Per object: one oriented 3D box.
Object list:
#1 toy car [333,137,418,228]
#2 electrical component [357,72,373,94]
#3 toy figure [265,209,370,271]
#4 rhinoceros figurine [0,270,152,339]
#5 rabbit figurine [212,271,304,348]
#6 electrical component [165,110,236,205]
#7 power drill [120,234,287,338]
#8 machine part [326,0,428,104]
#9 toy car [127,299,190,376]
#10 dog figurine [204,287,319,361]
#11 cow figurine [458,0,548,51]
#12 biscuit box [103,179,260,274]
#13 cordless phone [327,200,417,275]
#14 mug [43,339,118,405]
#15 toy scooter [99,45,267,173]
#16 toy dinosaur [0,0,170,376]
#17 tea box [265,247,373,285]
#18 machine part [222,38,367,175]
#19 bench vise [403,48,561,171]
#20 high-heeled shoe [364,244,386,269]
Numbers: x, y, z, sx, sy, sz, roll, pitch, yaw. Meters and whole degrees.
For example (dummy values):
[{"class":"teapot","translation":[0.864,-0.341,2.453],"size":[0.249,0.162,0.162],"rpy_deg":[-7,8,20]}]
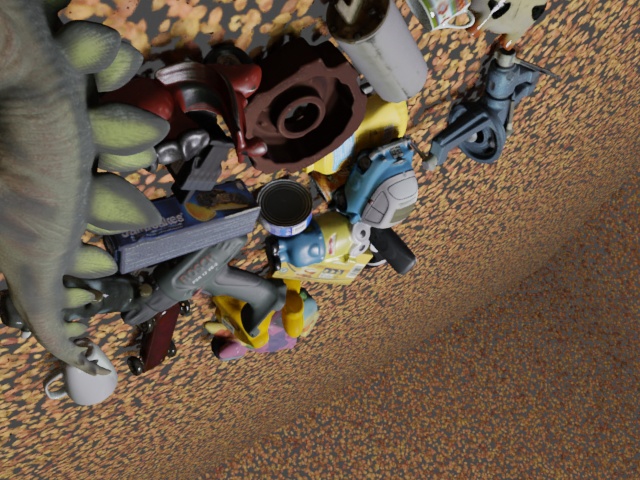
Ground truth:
[{"class":"toy car","translation":[0.098,-0.074,0.809],"size":[0.109,0.103,0.161],"rpy_deg":[-23,159,-32]},{"class":"electrical component","translation":[0.031,-0.200,0.721],"size":[0.094,0.021,0.063],"rpy_deg":[-26,155,-15]},{"class":"toy figure","translation":[-0.002,-0.006,0.873],"size":[0.180,0.089,0.082],"rpy_deg":[-13,147,-19]},{"class":"rhinoceros figurine","translation":[-0.321,0.073,0.718],"size":[0.112,0.073,0.190],"rpy_deg":[-39,161,35]},{"class":"rabbit figurine","translation":[-0.098,0.111,1.021],"size":[0.173,0.163,0.121],"rpy_deg":[-42,151,-32]},{"class":"electrical component","translation":[-0.152,-0.093,0.618],"size":[0.119,0.075,0.047],"rpy_deg":[-45,156,29]},{"class":"power drill","translation":[-0.171,0.082,0.864],"size":[0.207,0.086,0.232],"rpy_deg":[36,102,-33]},{"class":"machine part","translation":[0.075,-0.233,0.649],"size":[0.079,0.079,0.243],"rpy_deg":[-41,156,14]},{"class":"toy car","translation":[-0.292,0.168,0.954],"size":[0.089,0.053,0.202],"rpy_deg":[-30,156,-43]},{"class":"dog figurine","translation":[-0.130,0.183,1.141],"size":[0.219,0.108,0.191],"rpy_deg":[-3,142,-47]},{"class":"cow figurine","translation":[0.231,-0.323,0.680],"size":[0.195,0.085,0.127],"rpy_deg":[-4,148,-47]},{"class":"biscuit box","translation":[-0.184,-0.022,0.725],"size":[0.203,0.059,0.062],"rpy_deg":[-20,154,-34]},{"class":"cordless phone","translation":[0.119,-0.039,0.941],"size":[0.146,0.184,0.089],"rpy_deg":[-50,164,31]},{"class":"mug","translation":[-0.396,0.213,0.879],"size":[0.109,0.081,0.107],"rpy_deg":[-17,141,-23]},{"class":"toy scooter","translation":[-0.126,-0.116,0.526],"size":[0.184,0.135,0.075],"rpy_deg":[-26,157,-17]},{"class":"toy dinosaur","translation":[-0.225,-0.050,0.416],"size":[0.198,0.105,0.470],"rpy_deg":[0,128,-24]},{"class":"tea box","translation":[-0.002,0.024,0.985],"size":[0.169,0.068,0.098],"rpy_deg":[11,133,-31]},{"class":"machine part","translation":[-0.029,-0.158,0.652],"size":[0.179,0.056,0.179],"rpy_deg":[-22,151,-13]},{"class":"bench vise","translation":[0.268,-0.203,0.918],"size":[0.240,0.129,0.223],"rpy_deg":[-35,159,-18]},{"class":"high-heeled shoe","translation":[0.073,0.017,1.130],"size":[0.145,0.086,0.248],"rpy_deg":[-24,149,-21]}]
